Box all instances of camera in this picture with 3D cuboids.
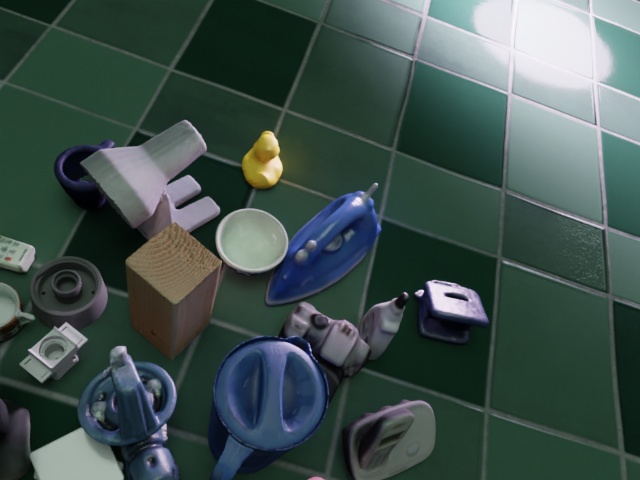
[{"bbox_3d":[-0.007,0.184,0.881,0.143,0.100,0.137,31,56,3],"label":"camera"}]

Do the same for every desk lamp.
[{"bbox_3d":[-0.258,-0.086,0.903,0.204,0.213,0.118,-35,74,-31],"label":"desk lamp"}]

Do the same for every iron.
[{"bbox_3d":[0.009,0.003,0.973,0.118,0.141,0.259,41,57,10],"label":"iron"}]

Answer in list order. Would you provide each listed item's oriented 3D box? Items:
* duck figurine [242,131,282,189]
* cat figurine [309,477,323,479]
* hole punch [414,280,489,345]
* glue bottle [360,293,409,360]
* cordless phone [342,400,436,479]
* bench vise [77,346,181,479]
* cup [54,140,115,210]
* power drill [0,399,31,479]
[{"bbox_3d":[-0.103,-0.155,1.071,0.077,0.086,0.104,10,57,-11],"label":"duck figurine"},{"bbox_3d":[0.012,0.367,0.764,0.127,0.117,0.067,37,56,8],"label":"cat figurine"},{"bbox_3d":[0.229,0.117,1.001,0.109,0.091,0.101,12,57,-9],"label":"hole punch"},{"bbox_3d":[0.104,0.127,0.907,0.037,0.173,0.078,12,56,-9],"label":"glue bottle"},{"bbox_3d":[0.115,0.273,0.813,0.148,0.185,0.094,-15,65,-24],"label":"cordless phone"},{"bbox_3d":[-0.218,0.225,0.719,0.207,0.219,0.122,44,57,12],"label":"bench vise"},{"bbox_3d":[-0.378,-0.104,0.950,0.091,0.095,0.118,26,55,0],"label":"cup"},{"bbox_3d":[-0.397,0.224,0.672,0.076,0.208,0.229,-8,62,-21],"label":"power drill"}]
